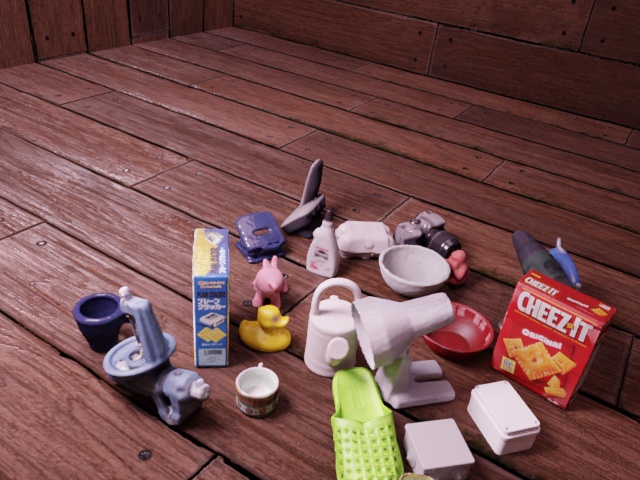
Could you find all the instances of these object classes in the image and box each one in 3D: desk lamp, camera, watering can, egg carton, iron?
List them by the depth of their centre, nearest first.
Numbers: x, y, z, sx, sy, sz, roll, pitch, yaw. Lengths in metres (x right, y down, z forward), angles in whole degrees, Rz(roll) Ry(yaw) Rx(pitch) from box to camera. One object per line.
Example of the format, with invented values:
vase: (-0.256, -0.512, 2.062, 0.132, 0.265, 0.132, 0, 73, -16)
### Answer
desk lamp: (0.149, 0.189, 1.021, 0.203, 0.214, 0.117, -4, 33, -16)
watering can: (0.031, 0.159, 1.066, 0.101, 0.194, 0.172, -8, 35, -22)
iron: (0.548, 0.112, 1.288, 0.118, 0.141, 0.258, 6, 32, 0)
egg carton: (0.114, 0.002, 1.453, 0.150, 0.069, 0.107, 2, 32, -7)
camera: (0.284, -0.004, 1.466, 0.143, 0.101, 0.136, -15, 38, -31)

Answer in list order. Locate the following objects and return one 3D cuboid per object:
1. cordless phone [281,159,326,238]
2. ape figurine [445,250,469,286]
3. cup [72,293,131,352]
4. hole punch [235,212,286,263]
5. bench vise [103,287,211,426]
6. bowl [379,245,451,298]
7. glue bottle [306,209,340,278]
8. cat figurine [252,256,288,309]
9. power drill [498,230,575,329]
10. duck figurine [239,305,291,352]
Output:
cordless phone: (-0.037, -0.113, 1.499, 0.094, 0.185, 0.148, 14, 33, 13)
ape figurine: (0.325, 0.064, 1.371, 0.076, 0.092, 0.077, 3, 32, -6)
cup: (-0.396, 0.161, 1.077, 0.118, 0.095, 0.091, 3, 32, -5)
hole punch: (-0.144, -0.008, 1.401, 0.109, 0.091, 0.100, -14, 37, -30)
bench vise: (-0.264, 0.183, 0.947, 0.207, 0.220, 0.121, 11, 32, 8)
bowl: (0.215, 0.084, 1.336, 0.167, 0.075, 0.167, 5, 32, -3)
glue bottle: (0.012, 0.005, 1.331, 0.078, 0.173, 0.037, 15, 33, 14)
cat figurine: (-0.106, 0.085, 1.232, 0.067, 0.118, 0.128, 8, 32, 3)
power drill: (0.444, 0.119, 1.194, 0.076, 0.208, 0.229, -4, 33, -16)
duck figurine: (-0.107, 0.167, 1.131, 0.104, 0.086, 0.077, 8, 32, 3)
